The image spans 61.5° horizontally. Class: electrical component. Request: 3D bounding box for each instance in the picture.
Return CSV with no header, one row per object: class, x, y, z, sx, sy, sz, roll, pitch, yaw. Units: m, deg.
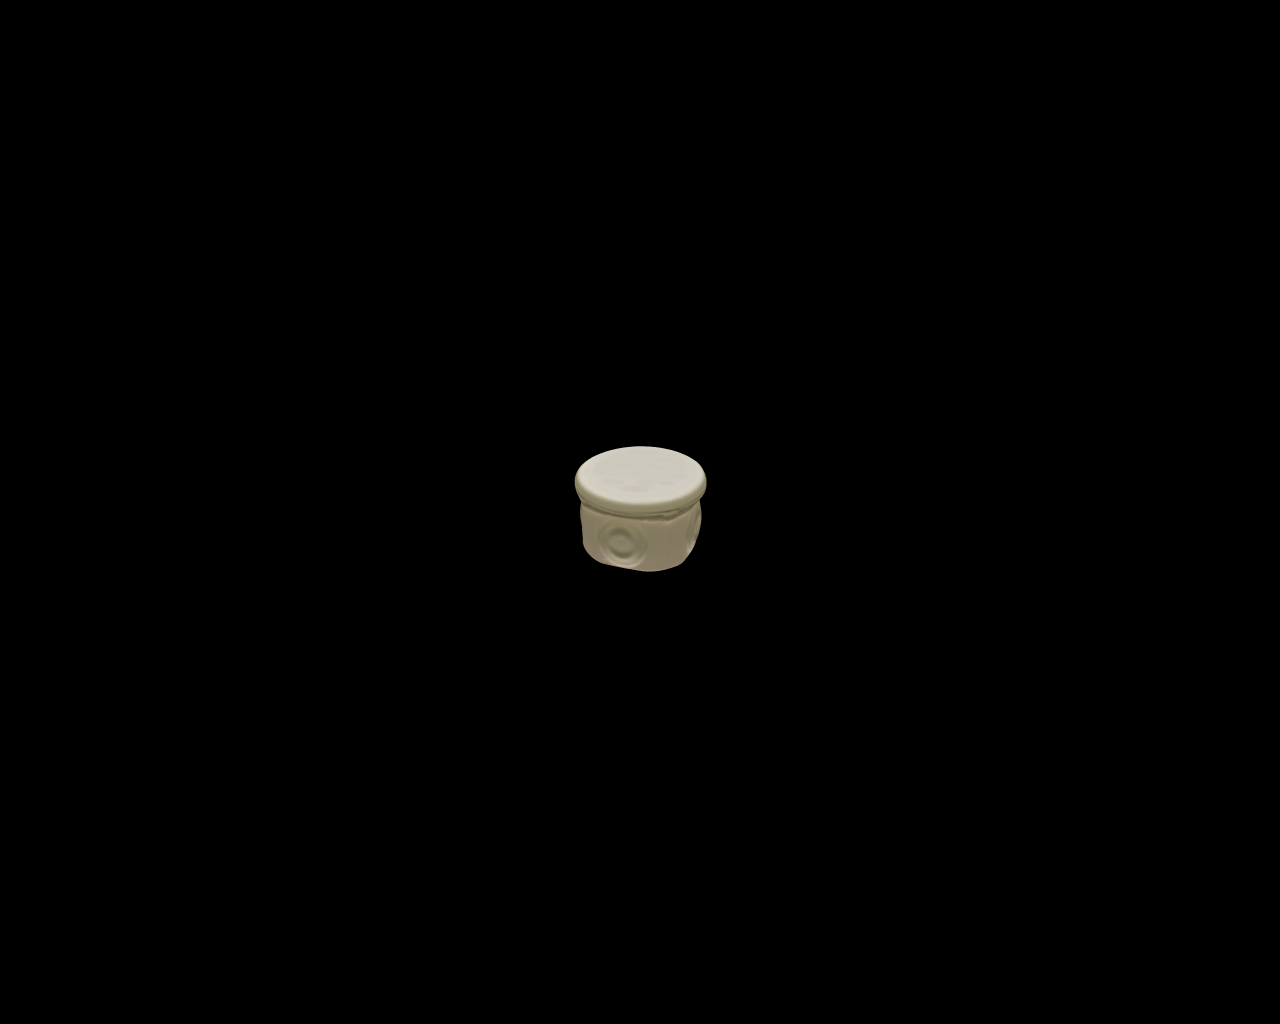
electrical component,0.001,-0.003,0.650,0.080,0.050,0.080,0,29,0
